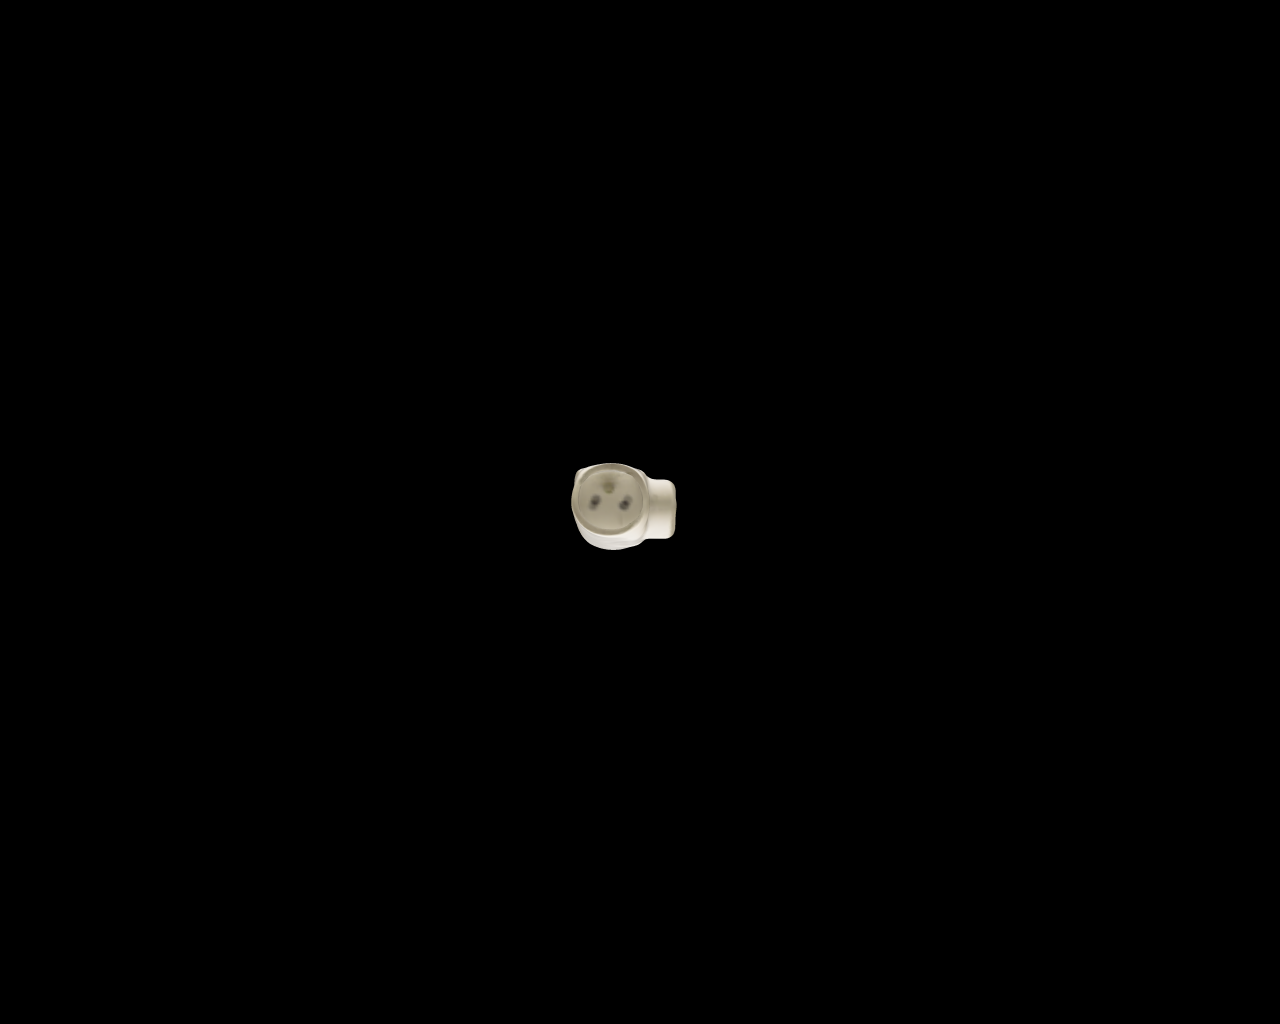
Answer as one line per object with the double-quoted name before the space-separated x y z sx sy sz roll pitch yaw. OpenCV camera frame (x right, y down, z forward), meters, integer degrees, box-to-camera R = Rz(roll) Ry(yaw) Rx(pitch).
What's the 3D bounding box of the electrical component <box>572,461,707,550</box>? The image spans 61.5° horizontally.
"electrical component" 0.001 -0.003 0.650 0.079 0.043 0.077 0 -9 0
